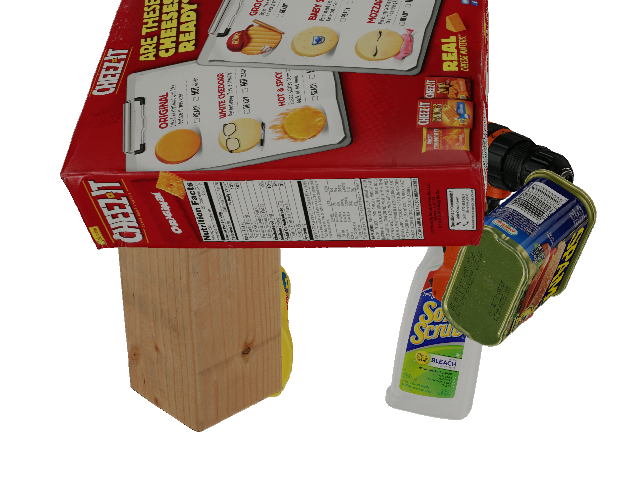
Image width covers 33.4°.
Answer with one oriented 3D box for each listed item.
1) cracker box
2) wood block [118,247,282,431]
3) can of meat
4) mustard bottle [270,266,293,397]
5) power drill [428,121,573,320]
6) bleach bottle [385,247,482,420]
[{"bbox_3d":[-0.015,-0.074,0.593,0.214,0.164,0.072,-1,-41,10],"label":"cracker box"},{"bbox_3d":[-0.090,0.024,0.800,0.090,0.206,0.090,-22,33,-39],"label":"wood block"},{"bbox_3d":[0.134,0.014,0.733,0.057,0.102,0.083,36,49,23],"label":"can of meat"},{"bbox_3d":[-0.060,0.078,1.149,0.058,0.096,0.191,0,28,-3],"label":"mustard bottle"},{"bbox_3d":[0.159,-0.016,0.983,0.057,0.188,0.185,-17,27,-28],"label":"power drill"},{"bbox_3d":[0.137,0.071,1.205,0.103,0.251,0.068,9,14,18],"label":"bleach bottle"}]
